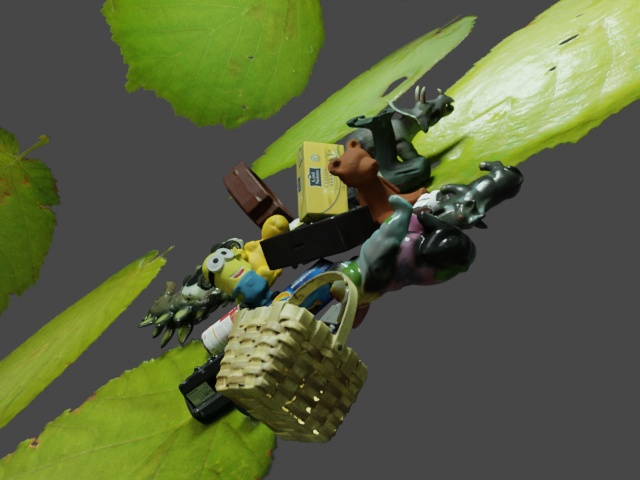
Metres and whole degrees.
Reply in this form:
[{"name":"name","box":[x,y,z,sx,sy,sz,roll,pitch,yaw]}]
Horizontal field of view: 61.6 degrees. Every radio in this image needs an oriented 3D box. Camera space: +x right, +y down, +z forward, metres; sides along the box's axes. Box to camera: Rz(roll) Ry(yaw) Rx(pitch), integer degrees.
[{"name":"radio","box":[-0.002,-0.003,1.092,0.230,0.073,0.131,-15,5,44]}]

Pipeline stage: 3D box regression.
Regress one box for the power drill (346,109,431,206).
[{"name":"power drill","box":[0.127,-0.187,1.241,0.232,0.207,0.086,-10,14,31]}]

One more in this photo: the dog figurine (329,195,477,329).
[{"name":"dog figurine","box":[0.116,0.056,0.849,0.192,0.108,0.219,32,90,27]}]

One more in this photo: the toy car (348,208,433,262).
[{"name":"toy car","box":[0.132,0.015,0.996,0.202,0.053,0.089,-40,9,1]}]

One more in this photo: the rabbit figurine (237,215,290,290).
[{"name":"rabbit figurine","box":[-0.117,0.025,1.266,0.173,0.122,0.162,-66,-17,3]}]

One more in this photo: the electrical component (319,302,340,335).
[{"name":"electrical component","box":[0.029,0.136,0.934,0.094,0.021,0.063,-47,22,-26]}]

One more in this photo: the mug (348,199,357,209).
[{"name":"mug","box":[0.032,-0.054,1.251,0.107,0.109,0.081,-46,19,3]}]

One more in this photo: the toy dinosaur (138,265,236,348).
[{"name":"toy dinosaur","box":[-0.330,0.169,1.347,0.472,0.105,0.198,-23,28,38]}]

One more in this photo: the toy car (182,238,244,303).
[{"name":"toy car","box":[-0.250,0.067,1.264,0.074,0.056,0.202,-10,33,40]}]

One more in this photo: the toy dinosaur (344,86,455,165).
[{"name":"toy dinosaur","box":[0.144,-0.234,1.344,0.405,0.192,0.131,-20,22,35]}]

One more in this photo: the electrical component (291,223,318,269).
[{"name":"electrical component","box":[-0.038,0.016,1.240,0.048,0.074,0.119,-27,17,25]}]

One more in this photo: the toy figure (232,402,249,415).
[{"name":"toy figure","box":[-0.082,0.215,0.882,0.154,0.064,0.057,-45,-17,-37]}]

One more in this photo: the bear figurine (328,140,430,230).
[{"name":"bear figurine","box":[0.119,-0.115,1.101,0.132,0.195,0.120,-10,29,49]}]

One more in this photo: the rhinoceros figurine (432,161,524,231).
[{"name":"rhinoceros figurine","box":[0.264,-0.059,0.931,0.190,0.073,0.112,-35,30,-2]}]

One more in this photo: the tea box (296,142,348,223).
[{"name":"tea box","box":[0.004,-0.124,1.185,0.098,0.169,0.068,1,-16,-19]}]

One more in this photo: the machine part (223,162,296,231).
[{"name":"machine part","box":[-0.171,-0.108,1.513,0.087,0.202,0.200,-40,-25,4]}]

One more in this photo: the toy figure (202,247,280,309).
[{"name":"toy figure","box":[-0.176,0.093,1.159,0.089,0.180,0.082,-57,-7,29]}]

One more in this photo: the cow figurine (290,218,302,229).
[{"name":"cow figurine","box":[-0.026,-0.033,1.352,0.167,0.068,0.098,-25,13,22]}]

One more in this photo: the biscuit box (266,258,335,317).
[{"name":"biscuit box","box":[-0.042,0.121,1.028,0.203,0.059,0.063,-40,20,-13]}]

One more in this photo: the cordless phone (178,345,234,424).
[{"name":"cordless phone","box":[-0.173,0.236,0.985,0.146,0.088,0.184,-36,8,4]}]
